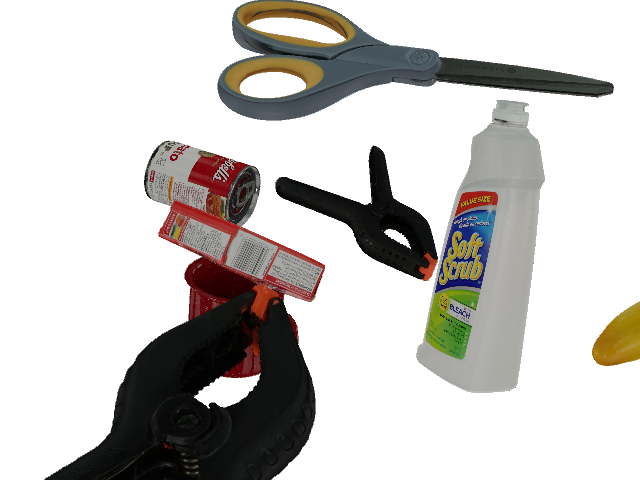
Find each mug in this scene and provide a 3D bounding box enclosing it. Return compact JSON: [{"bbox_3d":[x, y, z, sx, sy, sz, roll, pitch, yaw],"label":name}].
[{"bbox_3d":[-0.065,0.071,0.932,0.117,0.081,0.093,23,30,32],"label":"mug"}]

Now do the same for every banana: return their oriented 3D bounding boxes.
[{"bbox_3d":[0.285,0.056,0.751,0.198,0.037,0.069,-2,33,0],"label":"banana"}]

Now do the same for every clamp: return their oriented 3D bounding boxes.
[{"bbox_3d":[0.055,-0.029,1.261,0.164,0.036,0.210,-16,51,-29],"label":"clamp"},{"bbox_3d":[-0.042,0.086,0.402,0.120,0.039,0.171,24,49,17],"label":"clamp"}]

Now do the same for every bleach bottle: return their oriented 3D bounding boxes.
[{"bbox_3d":[0.146,0.001,0.944,0.068,0.251,0.103,0,14,-27],"label":"bleach bottle"}]

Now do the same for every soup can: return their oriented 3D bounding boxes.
[{"bbox_3d":[-0.122,-0.059,1.108,0.102,0.068,0.068,19,7,20],"label":"soup can"}]

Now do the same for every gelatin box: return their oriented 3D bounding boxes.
[{"bbox_3d":[-0.051,0.008,0.711,0.073,0.030,0.089,22,-2,44],"label":"gelatin box"}]

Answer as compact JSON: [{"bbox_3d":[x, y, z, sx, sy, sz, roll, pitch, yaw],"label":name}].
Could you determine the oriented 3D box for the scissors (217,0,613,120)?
[{"bbox_3d":[0.035,-0.078,0.538,0.202,0.096,0.016,21,-37,21],"label":"scissors"}]
